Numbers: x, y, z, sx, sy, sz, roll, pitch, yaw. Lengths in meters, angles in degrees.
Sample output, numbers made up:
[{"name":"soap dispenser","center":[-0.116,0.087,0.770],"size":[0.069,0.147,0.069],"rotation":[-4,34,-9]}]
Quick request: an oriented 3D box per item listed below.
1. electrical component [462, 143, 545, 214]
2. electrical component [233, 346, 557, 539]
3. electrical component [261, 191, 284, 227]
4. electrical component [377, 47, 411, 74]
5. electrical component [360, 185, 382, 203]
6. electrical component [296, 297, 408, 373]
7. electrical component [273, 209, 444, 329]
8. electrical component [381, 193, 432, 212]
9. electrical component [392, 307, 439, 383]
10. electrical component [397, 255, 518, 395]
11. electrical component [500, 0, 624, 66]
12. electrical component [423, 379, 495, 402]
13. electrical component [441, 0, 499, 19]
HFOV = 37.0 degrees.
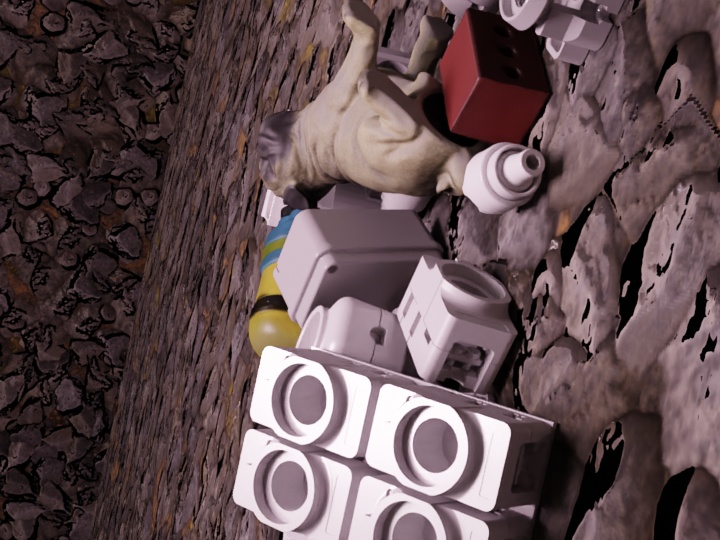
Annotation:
[{"name":"electrical component","center":[0.096,-0.061,0.689],"size":[0.062,0.043,0.043],"rotation":[155,125,-67]},{"name":"electrical component","center":[0.012,0.118,0.649],"size":[0.186,0.060,0.105],"rotation":[14,93,38]},{"name":"electrical component","center":[-0.060,-0.106,1.174],"size":[0.078,0.063,0.121],"rotation":[-131,54,-69]},{"name":"electrical component","center":[0.022,-0.162,0.990],"size":[0.064,0.042,0.081],"rotation":[130,147,-60]},{"name":"electrical component","center":[0.027,-0.103,0.911],"size":[0.078,0.058,0.057],"rotation":[122,151,-47]},{"name":"electrical component","center":[-0.012,0.062,0.771],"size":[0.095,0.059,0.053],"rotation":[133,155,-55]},{"name":"electrical component","center":[0.000,0.000,0.826],"size":[0.057,0.113,0.078],"rotation":[61,140,38]},{"name":"electrical component","center":[0.037,-0.062,0.879],"size":[0.078,0.040,0.040],"rotation":[121,154,-46]},{"name":"electrical component","center":[0.038,0.059,0.799],"size":[0.044,0.044,0.065],"rotation":[124,156,-51]},{"name":"electrical component","center":[0.064,0.031,0.710],"size":[0.089,0.050,0.055],"rotation":[-108,38,-62]},{"name":"electrical component","center":[0.122,-0.169,0.653],"size":[0.058,0.057,0.078],"rotation":[-104,30,-54]},{"name":"electrical component","center":[0.045,0.123,0.722],"size":[0.100,0.048,0.099],"rotation":[162,119,-71]},{"name":"electrical component","center":[0.090,-0.218,0.790],"size":[0.047,0.055,0.055],"rotation":[140,138,-58]}]
